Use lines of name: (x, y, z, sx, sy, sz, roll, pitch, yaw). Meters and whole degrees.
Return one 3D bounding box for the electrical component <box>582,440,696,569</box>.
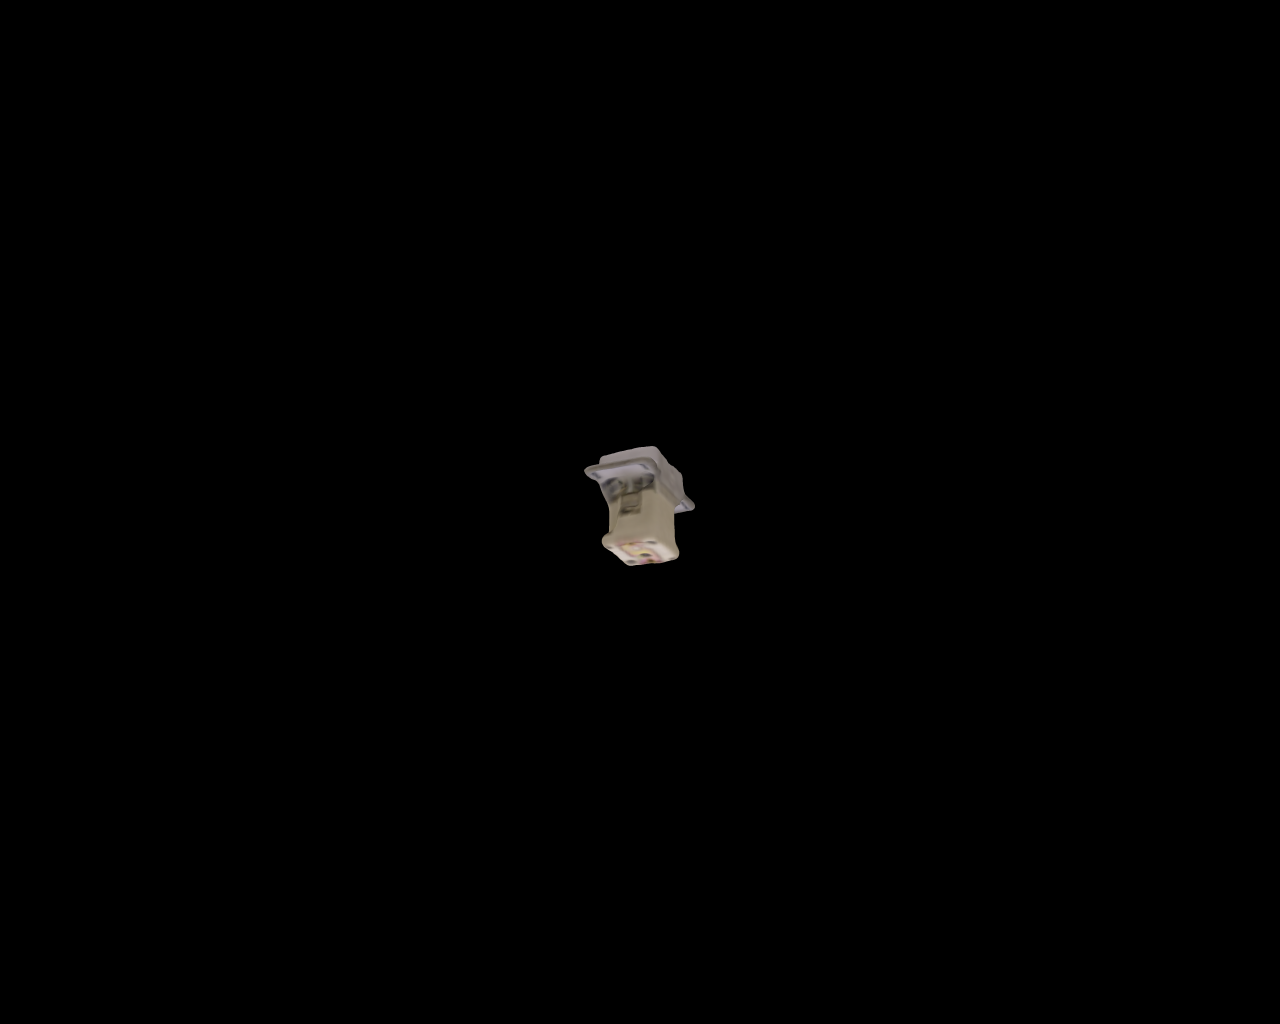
electrical component: (0.001, -0.003, 0.650, 0.042, 0.064, 0.081, -9, -24, 22)
